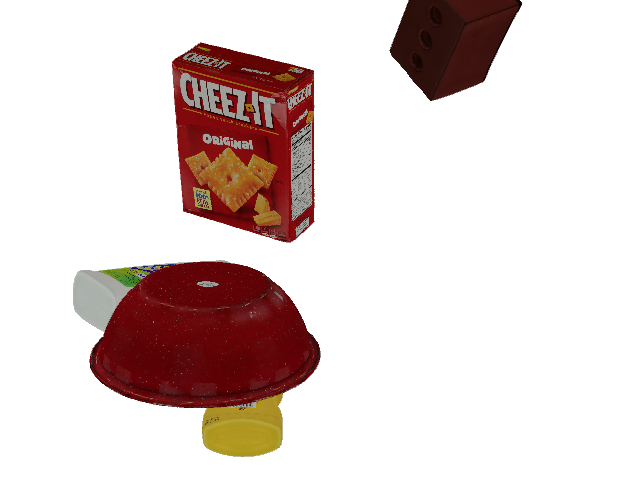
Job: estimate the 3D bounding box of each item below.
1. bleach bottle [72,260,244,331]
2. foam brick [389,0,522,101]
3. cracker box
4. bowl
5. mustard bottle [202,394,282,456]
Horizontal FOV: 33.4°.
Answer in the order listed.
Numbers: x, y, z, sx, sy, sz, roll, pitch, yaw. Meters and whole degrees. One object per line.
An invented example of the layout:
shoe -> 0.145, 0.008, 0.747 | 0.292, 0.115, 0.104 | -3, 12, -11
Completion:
bleach bottle -> -0.204, 0.064, 1.456 | 0.250, 0.068, 0.103 | -11, 26, -44
foam brick -> 0.089, -0.143, 0.718 | 0.051, 0.053, 0.078 | -25, -25, -27
cracker box -> -0.093, -0.116, 1.304 | 0.164, 0.214, 0.072 | 18, 38, 24
bowl -> -0.079, 0.055, 0.741 | 0.162, 0.055, 0.162 | 1, 19, -1
mustard bottle -> -0.095, 0.194, 1.347 | 0.096, 0.058, 0.191 | -1, 26, -1
